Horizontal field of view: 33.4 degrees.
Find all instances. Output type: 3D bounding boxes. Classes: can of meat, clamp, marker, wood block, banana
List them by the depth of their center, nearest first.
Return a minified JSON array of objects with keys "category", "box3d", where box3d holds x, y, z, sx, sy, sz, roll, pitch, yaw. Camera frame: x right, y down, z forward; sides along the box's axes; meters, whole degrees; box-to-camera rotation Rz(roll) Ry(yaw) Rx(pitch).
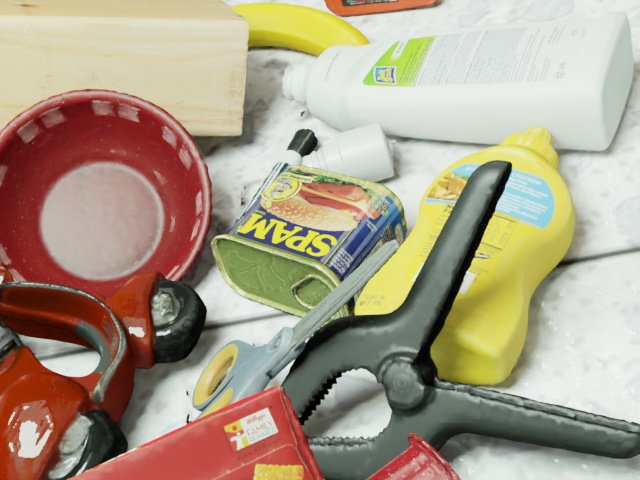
[{"category":"clamp","box3d":[0.050,0.063,0.573,0.210,0.036,0.164,-22,81,22]},{"category":"can of meat","box3d":[-0.005,0.001,0.698,0.102,0.057,0.083,17,51,31]},{"category":"marker","box3d":[-0.033,-0.038,0.774,0.020,0.020,0.121,10,51,28]},{"category":"wood block","box3d":[-0.165,-0.131,0.795,0.205,0.090,0.091,-2,23,-18]},{"category":"banana","box3d":[-0.035,-0.170,0.899,0.198,0.037,0.069,5,66,26]}]

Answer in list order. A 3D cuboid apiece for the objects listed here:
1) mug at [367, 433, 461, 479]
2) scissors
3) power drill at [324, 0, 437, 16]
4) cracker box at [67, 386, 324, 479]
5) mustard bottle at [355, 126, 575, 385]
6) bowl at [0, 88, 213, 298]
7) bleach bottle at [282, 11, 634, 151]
[{"category":"mug","box3d":[0.045,0.160,0.497,0.081,0.093,0.117,-35,51,-9]},{"category":"scissors","box3d":[-0.025,0.055,0.602,0.202,0.016,0.096,-51,20,18]},{"category":"power drill","box3d":[0.081,-0.277,0.950,0.185,0.057,0.187,-4,42,21]},{"category":"cracker box","box3d":[-0.104,0.144,0.461,0.164,0.214,0.072,-21,80,-26]},{"category":"mustard bottle","box3d":[0.104,-0.003,0.661,0.096,0.058,0.191,13,52,28]},{"category":"bowl","box3d":[-0.155,-0.020,0.741,0.162,0.055,0.162,1,77,-4]},{"category":"bleach bottle","box3d":[0.091,-0.118,0.780,0.251,0.068,0.102,6,47,28]}]
